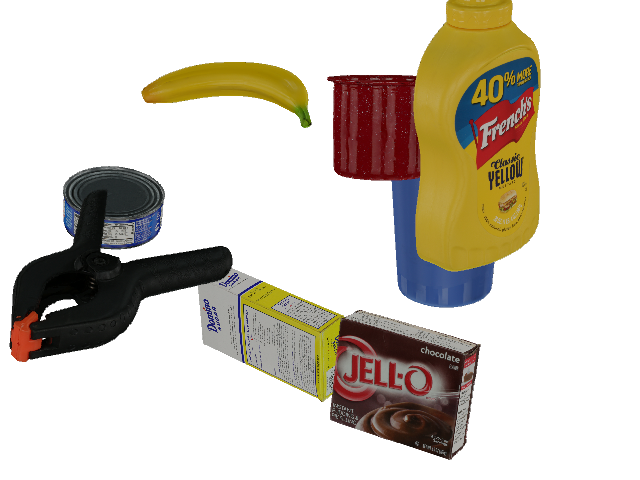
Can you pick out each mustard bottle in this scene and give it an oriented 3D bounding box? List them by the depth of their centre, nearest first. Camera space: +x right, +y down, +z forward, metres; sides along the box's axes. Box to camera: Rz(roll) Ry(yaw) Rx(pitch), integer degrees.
[{"bbox_3d":[0.103,-0.081,0.694,0.096,0.192,0.058,-23,32,-32],"label":"mustard bottle"}]

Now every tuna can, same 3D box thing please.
[{"bbox_3d":[-0.178,-0.028,0.918,0.086,0.034,0.086,7,32,-5],"label":"tuna can"}]

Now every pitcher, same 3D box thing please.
[{"bbox_3d":[0.146,-0.058,1.191,0.149,0.243,0.145,-5,22,-10],"label":"pitcher"}]

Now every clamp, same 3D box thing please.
[{"bbox_3d":[-0.153,0.020,0.712,0.120,0.039,0.171,25,33,25],"label":"clamp"}]

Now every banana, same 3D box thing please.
[{"bbox_3d":[-0.094,-0.165,1.147,0.198,0.037,0.069,9,44,18],"label":"banana"}]

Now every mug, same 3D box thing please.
[{"bbox_3d":[0.063,-0.094,0.887,0.117,0.081,0.093,6,13,24],"label":"mug"}]

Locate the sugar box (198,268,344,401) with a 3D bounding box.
[{"bbox_3d":[-0.054,0.096,1.147,0.176,0.093,0.048,23,38,35],"label":"sugar box"}]

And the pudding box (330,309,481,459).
[{"bbox_3d":[0.066,0.113,0.855,0.114,0.090,0.039,13,18,26],"label":"pudding box"}]
